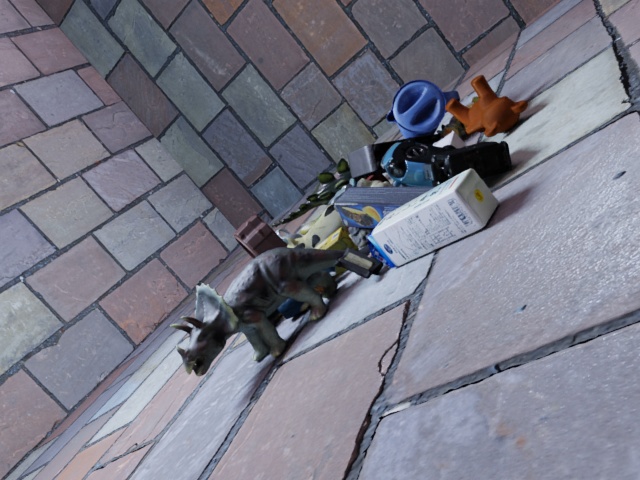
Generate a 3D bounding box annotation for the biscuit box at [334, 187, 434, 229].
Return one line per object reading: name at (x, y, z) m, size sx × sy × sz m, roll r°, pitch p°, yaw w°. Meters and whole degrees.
biscuit box at (0.128, -0.059, 1.006) m, size 0.203 × 0.059 × 0.063 m, roll 5°, pitch 40°, yaw 42°

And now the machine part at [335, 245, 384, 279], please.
machine part at (0.091, 0.026, 0.984) m, size 0.084 × 0.039 × 0.139 m, roll 16°, pitch 32°, yaw 26°

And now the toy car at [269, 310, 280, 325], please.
toy car at (-0.111, 0.142, 1.219) m, size 0.056 × 0.073 × 0.202 m, roll -28°, pitch 15°, yaw 43°

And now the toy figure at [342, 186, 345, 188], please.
toy figure at (0.106, -0.117, 1.579) m, size 0.082 × 0.089 × 0.180 m, roll -15°, pitch 14°, yaw -13°

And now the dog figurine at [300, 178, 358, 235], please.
dog figurine at (0.042, -0.048, 1.439) m, size 0.219 × 0.108 × 0.191 m, roll -41°, pitch 10°, yaw 22°

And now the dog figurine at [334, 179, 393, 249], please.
dog figurine at (0.132, -0.051, 1.147) m, size 0.172 × 0.121 × 0.191 m, roll -44°, pitch 22°, yaw 2°

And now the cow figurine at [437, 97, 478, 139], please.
cow figurine at (0.368, -0.304, 1.438) m, size 0.167 × 0.068 × 0.098 m, roll -40°, pitch 2°, yaw -21°

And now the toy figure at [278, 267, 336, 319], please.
toy figure at (-0.025, 0.097, 1.115) m, size 0.154 × 0.064 × 0.058 m, roll -42°, pitch -6°, yaw -2°

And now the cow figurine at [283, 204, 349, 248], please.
cow figurine at (-0.003, -0.004, 1.290) m, size 0.127 × 0.085 × 0.195 m, roll 33°, pitch 81°, yaw 38°

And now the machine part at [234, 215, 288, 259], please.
machine part at (-0.149, 0.030, 1.518) m, size 0.087 × 0.201 × 0.201 m, roll -44°, pitch 9°, yaw -11°

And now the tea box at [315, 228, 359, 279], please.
tea box at (0.001, 0.057, 1.187) m, size 0.169 × 0.068 × 0.098 m, roll -39°, pitch 8°, yaw 17°

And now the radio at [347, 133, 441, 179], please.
radio at (0.199, -0.218, 1.398) m, size 0.230 × 0.073 × 0.131 m, roll -14°, pitch 2°, yaw -18°

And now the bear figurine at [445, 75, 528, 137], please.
bear figurine at (0.370, -0.294, 1.200) m, size 0.120 × 0.132 × 0.196 m, roll -43°, pitch 2°, yaw 13°

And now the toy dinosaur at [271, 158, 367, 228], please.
toy dinosaur at (0.050, -0.168, 1.726) m, size 0.471 × 0.105 × 0.198 m, roll -39°, pitch -19°, yaw 0°

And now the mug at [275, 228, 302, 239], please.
mug at (-0.099, 0.010, 1.747) m, size 0.081 × 0.109 × 0.107 m, roll -41°, pitch -6°, yaw 26°

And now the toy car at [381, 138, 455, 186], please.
toy car at (0.219, -0.148, 1.152) m, size 0.162 × 0.102 × 0.109 m, roll 12°, pitch 50°, yaw 25°

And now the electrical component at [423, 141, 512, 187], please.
electrical component at (0.255, -0.133, 0.954) m, size 0.134 × 0.058 × 0.115 m, roll -15°, pitch 8°, yaw -2°

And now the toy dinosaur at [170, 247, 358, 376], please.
toy dinosaur at (-0.094, 0.094, 1.009) m, size 0.405 × 0.192 × 0.131 m, roll -44°, pitch 11°, yaw -13°
